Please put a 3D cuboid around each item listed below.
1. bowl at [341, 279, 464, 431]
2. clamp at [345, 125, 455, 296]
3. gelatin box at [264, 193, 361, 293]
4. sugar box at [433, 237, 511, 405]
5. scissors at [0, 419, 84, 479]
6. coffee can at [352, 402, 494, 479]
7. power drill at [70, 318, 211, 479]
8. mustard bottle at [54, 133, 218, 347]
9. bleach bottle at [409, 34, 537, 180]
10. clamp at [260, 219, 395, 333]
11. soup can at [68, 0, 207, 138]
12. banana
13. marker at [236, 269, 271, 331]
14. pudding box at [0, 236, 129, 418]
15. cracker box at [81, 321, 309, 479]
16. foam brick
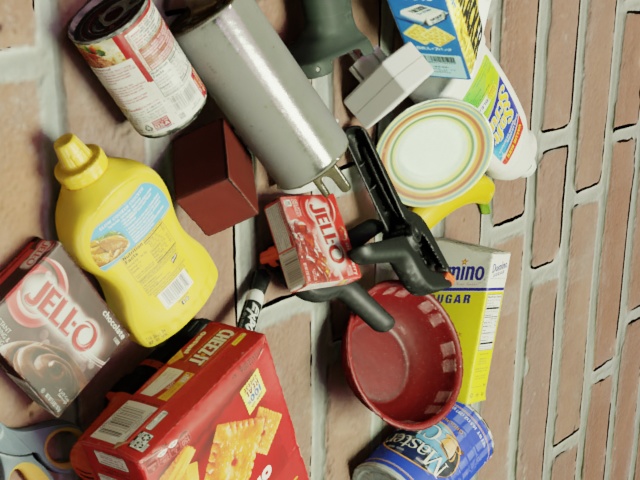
[{"bbox_3d":[0.077,0.127,1.144,0.161,0.055,0.162,13,67,-33],"label":"bowl"},{"bbox_3d":[0.080,-0.012,1.098,0.209,0.036,0.164,38,40,-49],"label":"clamp"},{"bbox_3d":[-0.007,0.001,1.006,0.073,0.030,0.089,-5,73,-44],"label":"gelatin box"},{"bbox_3d":[0.156,0.091,1.223,0.048,0.093,0.176,-3,103,-49],"label":"sugar box"},{"bbox_3d":[-0.241,0.142,0.839,0.096,0.016,0.202,-43,131,-35],"label":"scissors"},{"bbox_3d":[0.119,0.257,1.224,0.140,0.103,0.103,-38,127,-37],"label":"coffee can"},{"bbox_3d":[-0.127,0.186,0.952,0.184,0.057,0.187,-49,133,-37],"label":"power drill"},{"bbox_3d":[-0.158,-0.008,0.856,0.096,0.058,0.191,-47,133,-23],"label":"mustard bottle"},{"bbox_3d":[0.191,-0.142,1.215,0.250,0.068,0.102,35,83,-50],"label":"bleach bottle"},{"bbox_3d":[0.013,0.018,1.067,0.171,0.039,0.120,24,53,-41],"label":"clamp"},{"bbox_3d":[-0.140,-0.138,0.830,0.068,0.069,0.102,-54,136,-24],"label":"soup can"},{"bbox_3d":[0.148,-0.039,1.218,0.197,0.037,0.070,-19,116,-45],"label":"banana"},{"bbox_3d":[-0.066,0.074,0.984,0.121,0.020,0.020,-75,148,-41],"label":"marker"},{"bbox_3d":[-0.213,0.067,0.830,0.090,0.039,0.113,-51,134,-26],"label":"pudding box"},{"bbox_3d":[-0.089,0.203,0.893,0.164,0.072,0.213,-43,130,-40],"label":"cracker box"},{"bbox_3d":[-0.088,-0.053,0.898,0.053,0.051,0.078,53,19,-43],"label":"foam brick"}]
